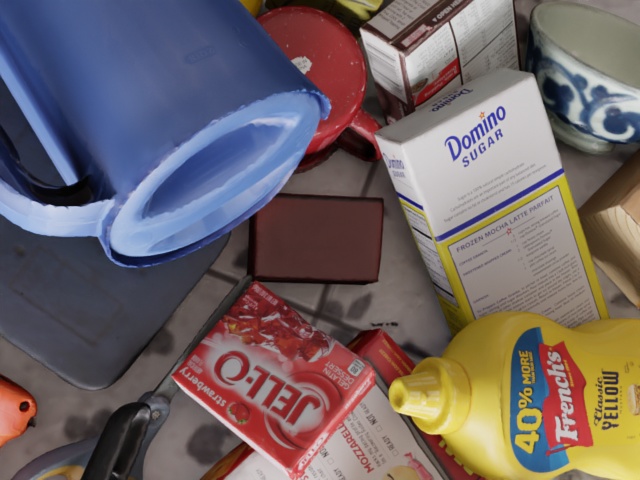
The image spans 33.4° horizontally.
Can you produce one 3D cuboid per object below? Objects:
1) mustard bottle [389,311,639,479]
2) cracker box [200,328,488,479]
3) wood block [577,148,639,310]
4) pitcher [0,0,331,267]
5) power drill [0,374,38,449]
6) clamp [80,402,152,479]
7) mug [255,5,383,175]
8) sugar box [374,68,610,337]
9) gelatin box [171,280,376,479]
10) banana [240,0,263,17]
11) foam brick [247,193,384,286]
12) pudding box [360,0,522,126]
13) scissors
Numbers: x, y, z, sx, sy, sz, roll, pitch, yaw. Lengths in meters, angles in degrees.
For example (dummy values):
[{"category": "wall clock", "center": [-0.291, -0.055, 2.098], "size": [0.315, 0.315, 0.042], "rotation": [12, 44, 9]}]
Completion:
[{"category": "mustard bottle", "center": [0.122, 0.089, 0.605], "size": [0.191, 0.058, 0.096], "rotation": [6, 84, -30]}, {"category": "cracker box", "center": [0.008, 0.182, 0.627], "size": [0.213, 0.072, 0.164], "rotation": [-42, 91, -10]}, {"category": "wood block", "center": [0.270, -0.052, 0.683], "size": [0.206, 0.091, 0.090], "rotation": [-43, 92, -11]}, {"category": "pitcher", "center": [-0.121, -0.112, 0.547], "size": [0.145, 0.149, 0.243], "rotation": [-39, 75, 7]}, {"category": "power drill", "center": [-0.254, 0.137, 0.570], "size": [0.184, 0.057, 0.187], "rotation": [33, 80, -32]}, {"category": "clamp", "center": [-0.138, 0.194, 0.560], "size": [0.210, 0.036, 0.164], "rotation": [-29, 65, 7]}, {"category": "mug", "center": [-0.008, -0.085, 0.646], "size": [0.117, 0.081, 0.093], "rotation": [36, 80, -4]}, {"category": "sugar box", "center": [0.107, -0.005, 0.643], "size": [0.093, 0.048, 0.176], "rotation": [-28, 111, -12]}, {"category": "gelatin box", "center": [-0.025, 0.077, 0.591], "size": [0.089, 0.030, 0.073], "rotation": [36, 75, 20]}, {"category": "banana", "center": [-0.115, -0.132, 0.659], "size": [0.197, 0.037, 0.070], "rotation": [-18, 70, -12]}, {"category": "foam brick", "center": [-0.004, 0.001, 0.653], "size": [0.078, 0.053, 0.051], "rotation": [2, 84, -8]}, {"category": "pudding box", "center": [0.078, -0.111, 0.649], "size": [0.090, 0.113, 0.039], "rotation": [-41, 59, -12]}, {"category": "scissors", "center": [-0.114, 0.100, 0.602], "size": [0.096, 0.016, 0.202], "rotation": [17, 101, -42]}]
